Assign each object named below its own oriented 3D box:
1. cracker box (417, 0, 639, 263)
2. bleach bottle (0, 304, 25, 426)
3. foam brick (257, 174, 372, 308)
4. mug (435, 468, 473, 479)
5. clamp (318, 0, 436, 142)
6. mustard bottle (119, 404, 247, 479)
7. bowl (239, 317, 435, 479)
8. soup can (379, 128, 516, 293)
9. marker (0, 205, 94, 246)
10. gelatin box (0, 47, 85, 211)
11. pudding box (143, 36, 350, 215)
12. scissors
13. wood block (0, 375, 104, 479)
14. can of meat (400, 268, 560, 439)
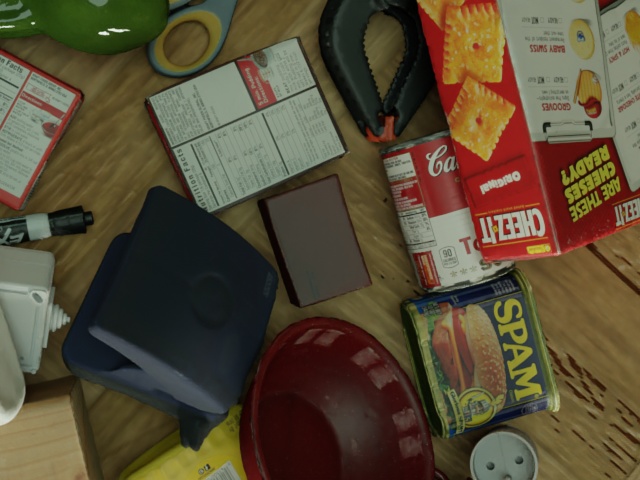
[{"bbox_3d":[0.153,-0.108,0.697,0.163,0.072,0.214,-18,95,-39],"label":"cracker box"},{"bbox_3d":[-0.304,0.084,0.600,0.251,0.068,0.102,-15,100,1],"label":"bleach bottle"},{"bbox_3d":[-0.005,0.001,0.714,0.053,0.051,0.078,-18,94,-8],"label":"foam brick"},{"bbox_3d":[0.084,0.211,0.722,0.081,0.093,0.117,-30,66,-3],"label":"mug"},{"bbox_3d":[0.037,-0.173,0.719,0.164,0.036,0.210,8,93,-18],"label":"clamp"},{"bbox_3d":[-0.045,0.210,0.708,0.096,0.058,0.191,-33,97,-22],"label":"mustard bottle"},{"bbox_3d":[0.001,0.134,0.693,0.161,0.055,0.162,24,53,-37],"label":"bowl"},{"bbox_3d":[0.086,-0.022,0.719,0.068,0.068,0.102,-17,94,-9],"label":"soup can"},{"bbox_3d":[-0.209,-0.005,0.696,0.121,0.020,0.020,-10,93,-9],"label":"marker"},{"bbox_3d":[-0.205,-0.074,0.690,0.073,0.030,0.089,28,86,-8],"label":"gelatin box"},{"bbox_3d":[-0.049,-0.075,0.711,0.113,0.039,0.090,-24,95,-6],"label":"pudding box"},{"bbox_3d":[-0.043,-0.169,0.721,0.201,0.016,0.096,-13,95,-9],"label":"scissors"},{"bbox_3d":[-0.244,0.155,0.658,0.206,0.091,0.090,-13,94,-9],"label":"wood block"},{"bbox_3d":[0.107,0.078,0.732,0.084,0.057,0.102,-15,94,-6],"label":"can of meat"}]
